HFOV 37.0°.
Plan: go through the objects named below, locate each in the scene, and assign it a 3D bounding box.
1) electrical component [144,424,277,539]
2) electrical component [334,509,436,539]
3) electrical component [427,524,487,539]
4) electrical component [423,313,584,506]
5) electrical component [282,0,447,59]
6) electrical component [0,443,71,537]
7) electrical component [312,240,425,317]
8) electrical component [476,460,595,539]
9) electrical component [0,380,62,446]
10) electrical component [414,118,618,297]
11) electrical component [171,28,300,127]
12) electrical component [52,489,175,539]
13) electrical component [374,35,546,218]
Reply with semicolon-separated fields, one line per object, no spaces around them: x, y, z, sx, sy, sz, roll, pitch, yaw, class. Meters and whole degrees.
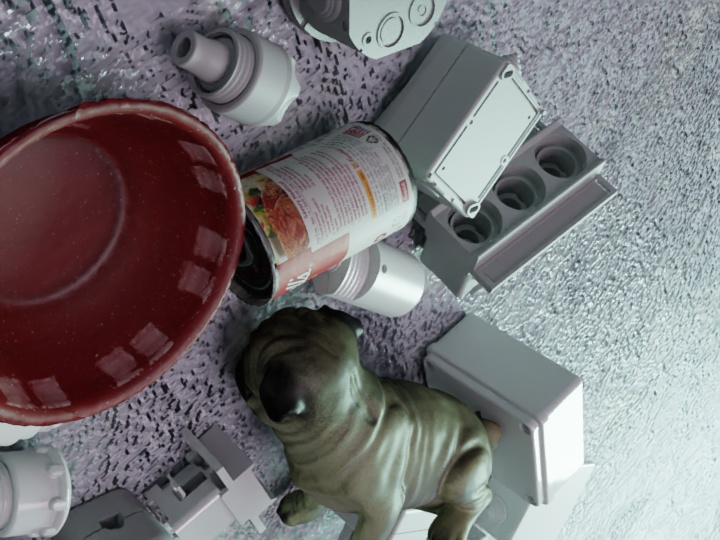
-0.093;0.138;0.658;0.064;0.042;0.081;-39;140;-15;electrical component
0.009;0.187;0.787;0.047;0.066;0.076;9;110;-50;electrical component
0.062;0.222;0.887;0.083;0.047;0.075;-20;131;-38;electrical component
0.108;0.103;0.798;0.056;0.109;0.108;-39;140;-25;electrical component
0.004;-0.149;0.540;0.080;0.051;0.080;-28;135;-32;electrical component
-0.181;0.113;0.541;0.062;0.048;0.048;4;114;-42;electrical component
0.000;0.000;0.654;0.081;0.043;0.043;21;100;-52;electrical component
0.155;0.200;0.972;0.100;0.048;0.099;8;111;-50;electrical component
-0.170;0.064;0.518;0.078;0.040;0.040;13;107;-51;electrical component
0.099;-0.039;0.715;0.121;0.078;0.063;-36;161;-24;electrical component
-0.062;-0.095;0.514;0.062;0.043;0.043;18;103;-50;electrical component
-0.140;0.185;0.627;0.054;0.059;0.095;-20;131;-38;electrical component
0.059;-0.091;0.635;0.096;0.061;0.062;-55;143;-1;electrical component
